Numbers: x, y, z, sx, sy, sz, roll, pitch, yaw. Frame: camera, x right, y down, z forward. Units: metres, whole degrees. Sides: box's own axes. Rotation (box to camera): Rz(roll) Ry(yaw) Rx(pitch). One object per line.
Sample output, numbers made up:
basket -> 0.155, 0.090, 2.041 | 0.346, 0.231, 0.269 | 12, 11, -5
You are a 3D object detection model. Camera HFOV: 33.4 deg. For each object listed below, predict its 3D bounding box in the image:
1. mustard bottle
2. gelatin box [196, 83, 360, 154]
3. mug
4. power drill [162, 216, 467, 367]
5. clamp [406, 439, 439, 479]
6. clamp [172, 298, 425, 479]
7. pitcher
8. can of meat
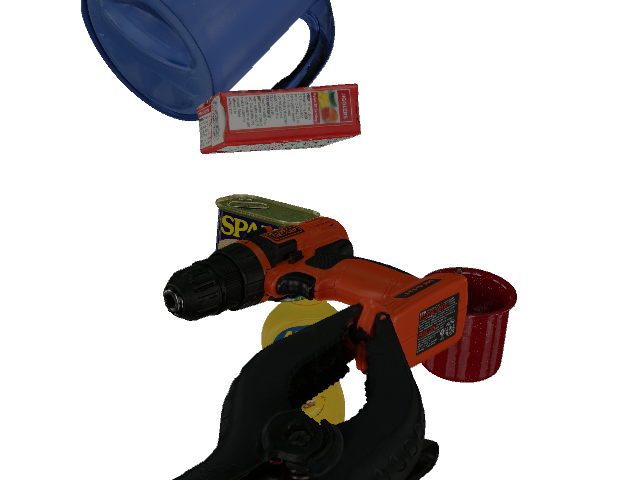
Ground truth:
mustard bottle -> -0.018, 0.123, 1.198 | 0.096, 0.192, 0.058 | -2, 19, -11
gelatin box -> -0.025, -0.066, 0.580 | 0.073, 0.030, 0.089 | -5, 3, -14
mug -> 0.135, 0.077, 1.038 | 0.093, 0.081, 0.117 | -2, 28, -10
power drill -> 0.001, 0.039, 0.805 | 0.188, 0.057, 0.184 | 22, 31, 38
clamp -> -0.009, 0.184, 0.646 | 0.210, 0.036, 0.164 | -5, 28, 4
clamp -> -0.001, 0.091, 0.392 | 0.120, 0.039, 0.171 | 26, 50, 18
pitcher -> -0.055, -0.207, 0.849 | 0.145, 0.149, 0.242 | 26, 58, 28
can of meat -> -0.055, 0.008, 1.035 | 0.102, 0.084, 0.057 | 15, 19, 29
